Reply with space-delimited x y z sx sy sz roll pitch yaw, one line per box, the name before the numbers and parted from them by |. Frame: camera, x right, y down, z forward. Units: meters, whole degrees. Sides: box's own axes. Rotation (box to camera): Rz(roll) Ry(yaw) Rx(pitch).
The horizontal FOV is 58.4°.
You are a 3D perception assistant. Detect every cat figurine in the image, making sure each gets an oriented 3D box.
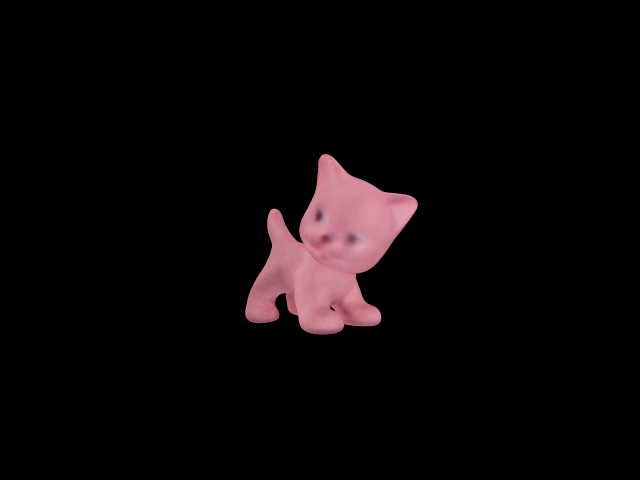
cat figurine | 0.004 0.001 0.400 0.067 0.118 0.127 0 0 -43
